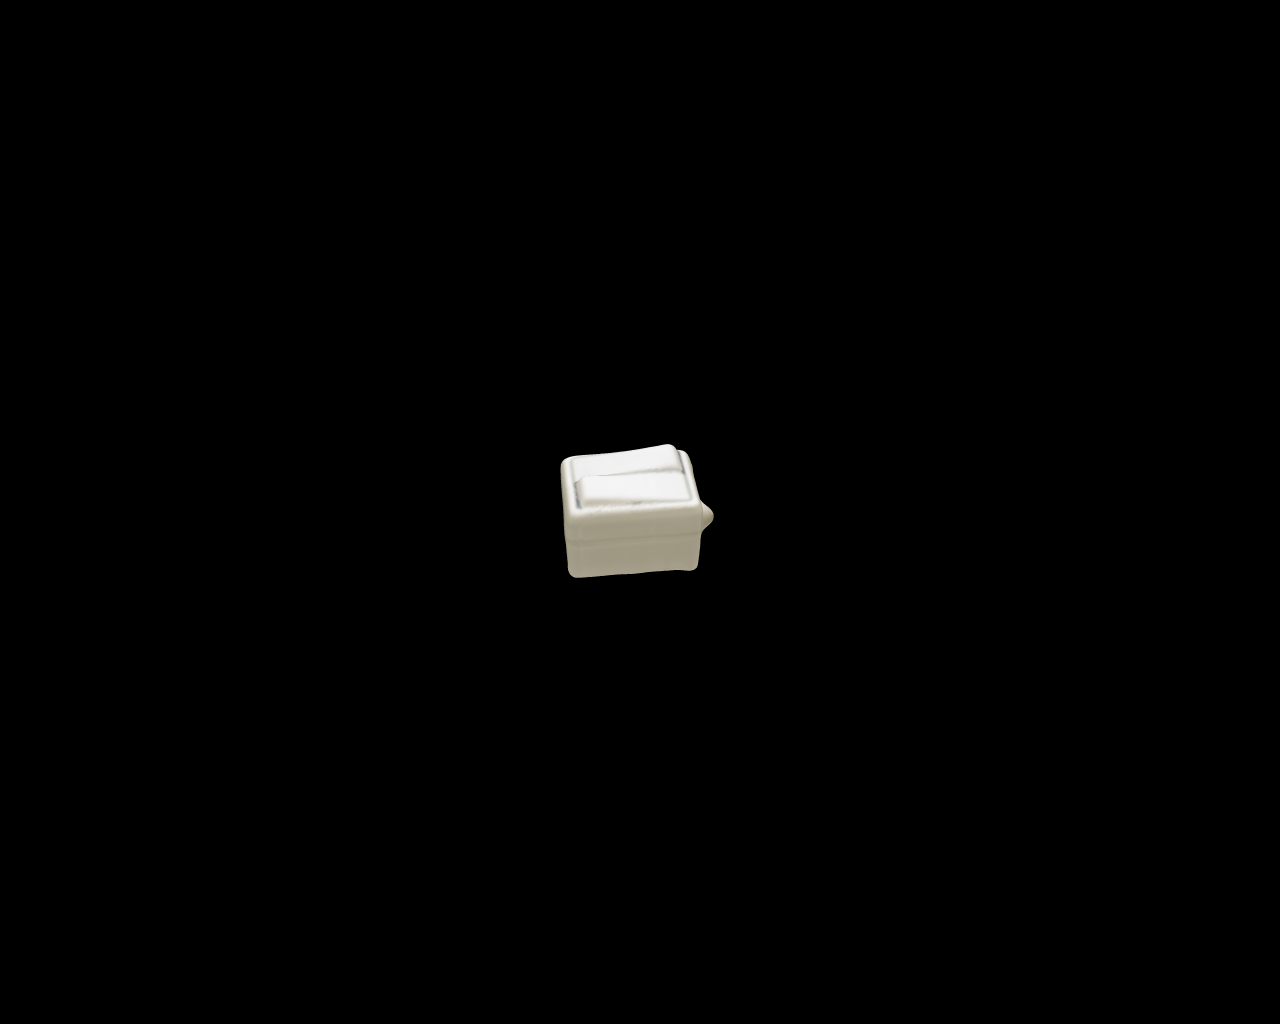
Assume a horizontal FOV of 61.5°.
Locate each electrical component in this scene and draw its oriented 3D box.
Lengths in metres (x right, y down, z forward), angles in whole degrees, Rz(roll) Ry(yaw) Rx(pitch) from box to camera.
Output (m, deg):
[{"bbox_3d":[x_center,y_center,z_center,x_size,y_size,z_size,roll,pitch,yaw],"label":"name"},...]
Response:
[{"bbox_3d":[0.001,-0.003,0.650,0.096,0.061,0.062,-4,39,-4],"label":"electrical component"}]
